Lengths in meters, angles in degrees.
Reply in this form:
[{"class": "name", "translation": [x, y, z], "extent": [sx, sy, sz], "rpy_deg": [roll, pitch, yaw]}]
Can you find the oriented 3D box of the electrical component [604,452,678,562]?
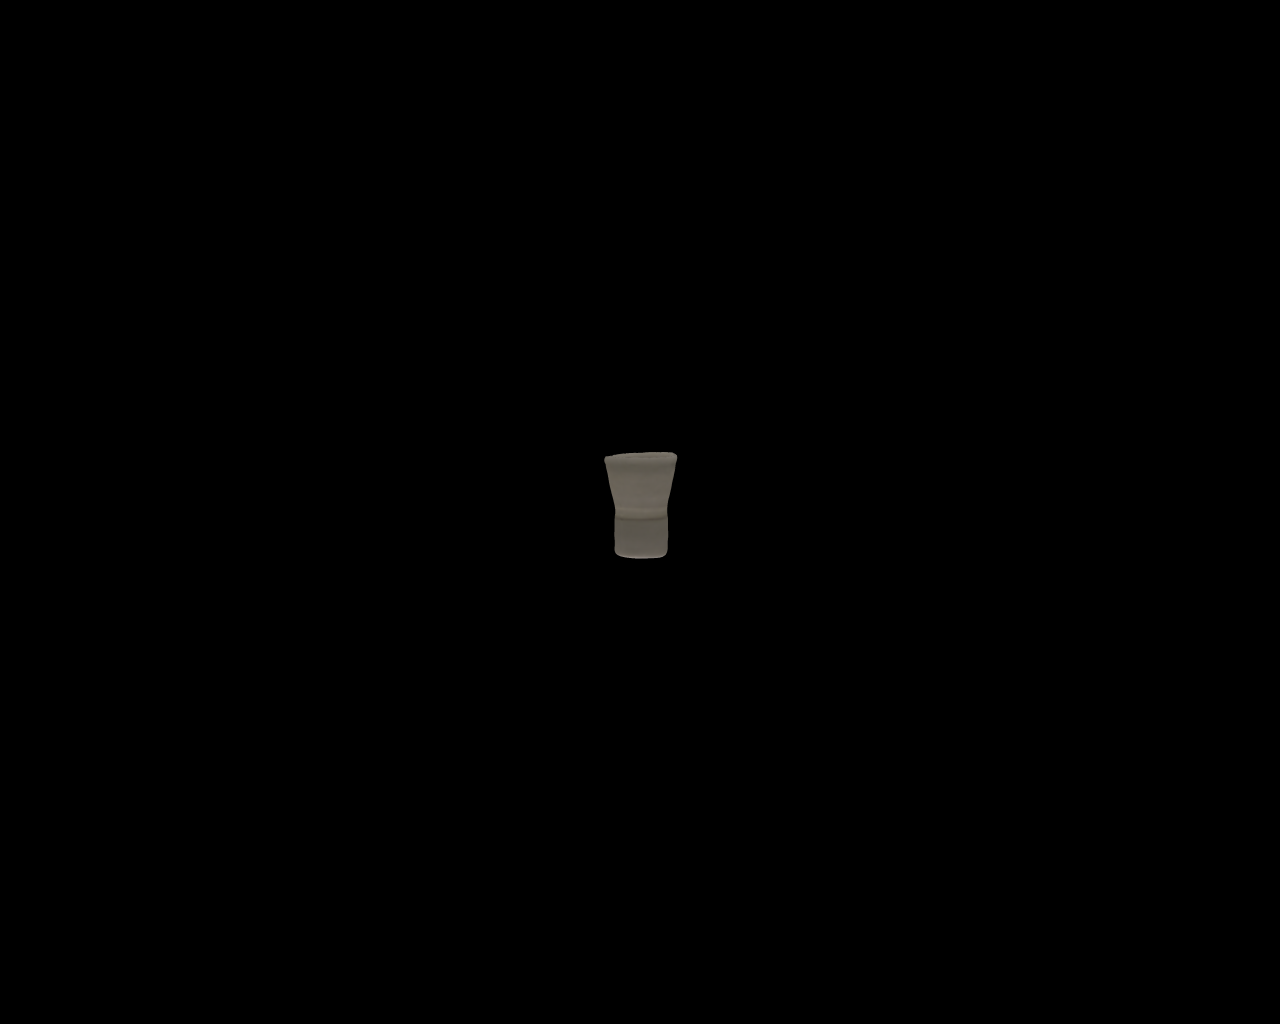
[{"class": "electrical component", "translation": [0.001, -0.003, 0.650], "extent": [0.044, 0.065, 0.044], "rpy_deg": [0, 7, 0]}]
